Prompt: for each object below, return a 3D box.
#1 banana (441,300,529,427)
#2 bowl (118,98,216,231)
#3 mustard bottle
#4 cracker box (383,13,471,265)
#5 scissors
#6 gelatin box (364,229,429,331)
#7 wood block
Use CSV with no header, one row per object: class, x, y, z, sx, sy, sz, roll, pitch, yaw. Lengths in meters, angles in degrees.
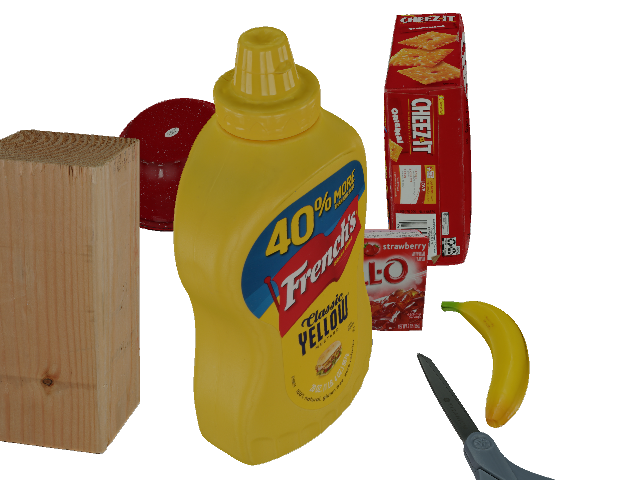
banana,0.183,0.120,1.116,0.069,0.037,0.198,-24,33,6
bowl,-0.135,-0.085,1.014,0.162,0.162,0.055,0,-41,12
mustard bottle,-0.018,0.000,0.450,0.058,0.192,0.096,26,46,32
cracker box,0.100,-0.097,0.963,0.072,0.164,0.213,-1,27,8
scissors,0.117,0.132,0.640,0.096,0.016,0.201,2,32,-4
gelatin box,0.033,0.030,0.791,0.089,0.073,0.030,-1,15,-13
wood block,-0.183,0.034,0.754,0.091,0.206,0.090,6,18,7
